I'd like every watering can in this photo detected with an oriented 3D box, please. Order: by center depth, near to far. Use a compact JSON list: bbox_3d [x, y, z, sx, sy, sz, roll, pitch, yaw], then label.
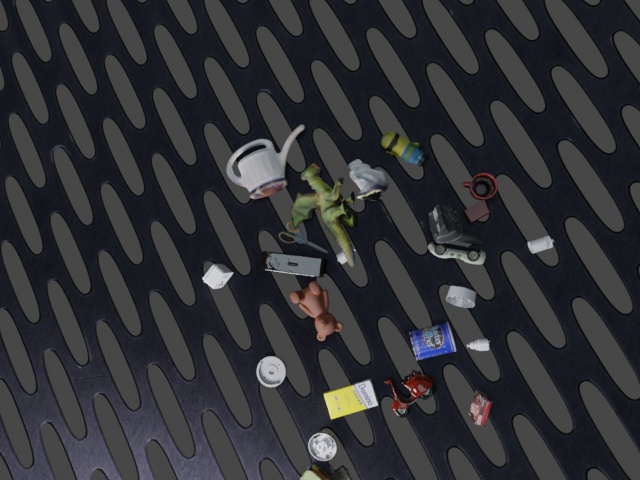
[{"bbox_3d":[-0.187,-0.291,1.965,0.347,0.103,0.226,-23,81,7],"label":"watering can"}]

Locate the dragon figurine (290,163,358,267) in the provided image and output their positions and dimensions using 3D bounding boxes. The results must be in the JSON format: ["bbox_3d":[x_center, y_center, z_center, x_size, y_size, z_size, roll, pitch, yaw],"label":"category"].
[{"bbox_3d":[0.006,-0.097,1.925,0.242,0.121,0.414,-7,78,22],"label":"dragon figurine"}]

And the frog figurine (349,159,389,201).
[{"bbox_3d":[0.178,-0.234,1.897,0.138,0.120,0.162,-6,71,-24],"label":"frog figurine"}]
